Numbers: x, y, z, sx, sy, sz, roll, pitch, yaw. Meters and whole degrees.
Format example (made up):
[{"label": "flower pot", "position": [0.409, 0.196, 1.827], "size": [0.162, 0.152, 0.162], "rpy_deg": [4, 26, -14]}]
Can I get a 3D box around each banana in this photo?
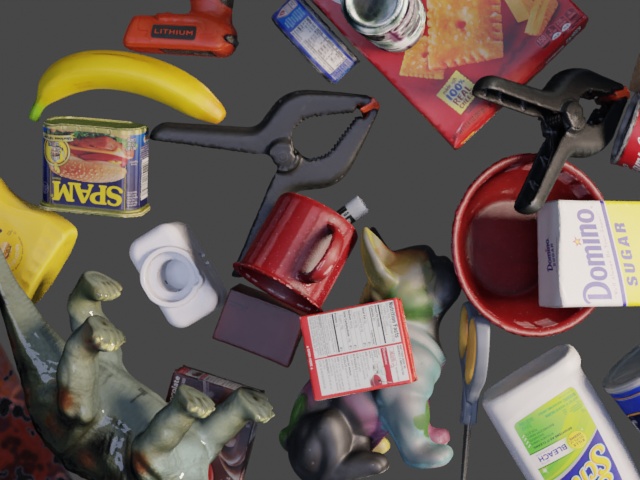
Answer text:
[{"label": "banana", "position": [-0.188, -0.148, 1.024], "size": [0.198, 0.037, 0.069], "rpy_deg": [3, 123, 10]}]

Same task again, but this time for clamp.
[{"label": "clamp", "position": [-0.034, -0.069, 1.004], "size": [0.210, 0.036, 0.164], "rpy_deg": [-23, 101, 4]}, {"label": "clamp", "position": [0.201, -0.110, 0.920], "size": [0.171, 0.039, 0.120], "rpy_deg": [-36, 109, -34]}]

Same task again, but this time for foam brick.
[{"label": "foam brick", "position": [-0.054, 0.080, 1.009], "size": [0.078, 0.051, 0.053], "rpy_deg": [21, 95, 5]}]

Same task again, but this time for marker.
[{"label": "marker", "position": [-0.007, 0.001, 1.014], "size": [0.121, 0.020, 0.020], "rpy_deg": [-37, 88, 8]}]

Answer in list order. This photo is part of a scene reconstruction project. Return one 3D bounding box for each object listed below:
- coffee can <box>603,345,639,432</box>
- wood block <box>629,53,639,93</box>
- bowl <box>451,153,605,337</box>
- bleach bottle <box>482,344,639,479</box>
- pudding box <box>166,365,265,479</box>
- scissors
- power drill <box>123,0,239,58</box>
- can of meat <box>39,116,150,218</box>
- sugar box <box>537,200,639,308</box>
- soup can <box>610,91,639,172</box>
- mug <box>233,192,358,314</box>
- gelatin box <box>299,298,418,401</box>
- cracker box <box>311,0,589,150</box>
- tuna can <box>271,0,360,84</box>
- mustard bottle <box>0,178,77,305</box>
[{"label": "coffee can", "position": [0.332, 0.155, 0.936], "size": [0.103, 0.102, 0.140], "rpy_deg": [-37, 88, 8]}, {"label": "wood block", "position": [0.323, -0.159, 0.867], "size": [0.091, 0.206, 0.090], "rpy_deg": [19, 95, 6]}, {"label": "bowl", "position": [0.181, 0.006, 0.955], "size": [0.162, 0.055, 0.162], "rpy_deg": [1, 86, -17]}, {"label": "bleach bottle", "position": [0.254, 0.226, 0.973], "size": [0.102, 0.068, 0.251], "rpy_deg": [-33, 91, 8]}, {"label": "pudding box", "position": [-0.109, 0.188, 1.028], "size": [0.090, 0.039, 0.113], "rpy_deg": [16, 95, 7]}, {"label": "scissors", "position": [0.137, 0.143, 0.997], "size": [0.016, 0.096, 0.202], "rpy_deg": [1, 124, -2]}, {"label": "power drill", "position": [-0.139, -0.269, 0.996], "size": [0.184, 0.057, 0.188], "rpy_deg": [6, 94, 7]}, {"label": "can of meat", "position": [-0.212, -0.070, 1.011], "size": [0.102, 0.057, 0.084], "rpy_deg": [6, 104, 7]}, {"label": "sugar box", "position": [0.277, 0.012, 0.930], "size": [0.176, 0.048, 0.093], "rpy_deg": [0, 88, -18]}, {"label": "soup can", "position": [0.317, -0.083, 0.941], "size": [0.102, 0.068, 0.068], "rpy_deg": [19, 96, 6]}, {"label": "mug", "position": [-0.014, 0.011, 0.945], "size": [0.093, 0.117, 0.081], "rpy_deg": [34, 77, -19]}, {"label": "gelatin box", "position": [0.033, 0.093, 0.909], "size": [0.089, 0.030, 0.073], "rpy_deg": [-12, 83, 10]}, {"label": "cracker box", "position": [0.107, -0.213, 0.960], "size": [0.164, 0.072, 0.214], "rpy_deg": [-44, 87, 8]}, {"label": "tuna can", "position": [-0.005, -0.183, 0.970], "size": [0.034, 0.086, 0.086], "rpy_deg": [-43, 87, 9]}, {"label": "mustard bottle", "position": [-0.337, -0.023, 1.037], "size": [0.191, 0.058, 0.096], "rpy_deg": [34, 104, 5]}]
